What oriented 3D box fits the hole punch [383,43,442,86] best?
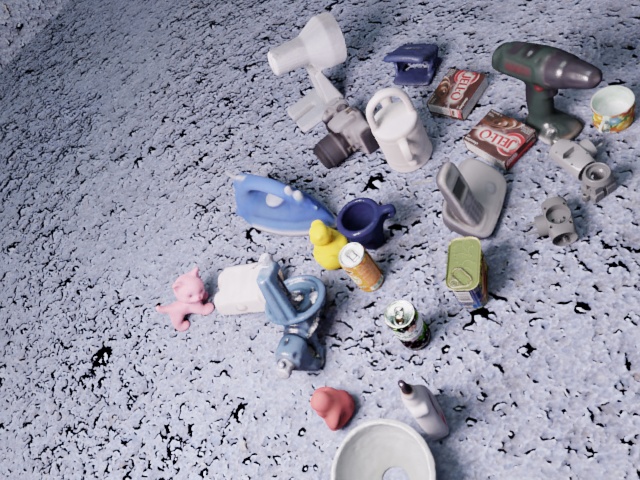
[{"bbox_3d":[0.213,-0.422,1.327,0.108,0.091,0.101,13,66,34],"label":"hole punch"}]

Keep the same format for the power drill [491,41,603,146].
[{"bbox_3d":[0.416,-0.269,1.040,0.075,0.209,0.228,-43,50,-3],"label":"power drill"}]

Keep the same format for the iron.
[{"bbox_3d":[-0.087,-0.090,1.237,0.257,0.142,0.119,14,67,34],"label":"iron"}]

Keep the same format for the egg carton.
[{"bbox_3d":[-0.148,0.104,1.189,0.150,0.070,0.107,-10,55,22],"label":"egg carton"}]

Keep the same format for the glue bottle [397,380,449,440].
[{"bbox_3d":[0.149,0.246,0.866,0.037,0.174,0.078,-31,50,7],"label":"glue bottle"}]

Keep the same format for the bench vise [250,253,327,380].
[{"bbox_3d":[-0.048,0.130,1.018,0.121,0.220,0.207,-22,52,15],"label":"bench vise"}]

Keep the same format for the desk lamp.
[{"bbox_3d":[-0.019,-0.401,1.358,0.203,0.214,0.117,-38,49,1],"label":"desk lamp"}]

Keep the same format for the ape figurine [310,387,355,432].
[{"bbox_3d":[0.014,0.280,0.970,0.076,0.092,0.077,-20,52,16],"label":"ape figurine"}]

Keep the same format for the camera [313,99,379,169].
[{"bbox_3d":[0.041,-0.238,1.292,0.137,0.101,0.142,-40,49,0],"label":"camera"}]

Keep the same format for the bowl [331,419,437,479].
[{"bbox_3d":[0.104,0.366,0.875,0.167,0.075,0.167,-14,54,20],"label":"bowl"}]

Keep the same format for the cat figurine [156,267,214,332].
[{"bbox_3d":[-0.289,0.121,1.221,0.128,0.118,0.067,-36,50,3],"label":"cat figurine"}]

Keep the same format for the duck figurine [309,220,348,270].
[{"bbox_3d":[0.011,0.004,1.158,0.077,0.086,0.104,-28,50,9],"label":"duck figurine"}]

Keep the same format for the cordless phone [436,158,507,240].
[{"bbox_3d":[0.264,-0.100,1.025,0.093,0.186,0.148,8,64,32],"label":"cordless phone"}]

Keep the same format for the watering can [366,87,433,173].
[{"bbox_3d":[0.152,-0.238,1.171,0.101,0.195,0.172,-41,49,-1],"label":"watering can"}]

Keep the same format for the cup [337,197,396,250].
[{"bbox_3d":[0.102,-0.028,1.124,0.117,0.095,0.091,-19,52,16],"label":"cup"}]
